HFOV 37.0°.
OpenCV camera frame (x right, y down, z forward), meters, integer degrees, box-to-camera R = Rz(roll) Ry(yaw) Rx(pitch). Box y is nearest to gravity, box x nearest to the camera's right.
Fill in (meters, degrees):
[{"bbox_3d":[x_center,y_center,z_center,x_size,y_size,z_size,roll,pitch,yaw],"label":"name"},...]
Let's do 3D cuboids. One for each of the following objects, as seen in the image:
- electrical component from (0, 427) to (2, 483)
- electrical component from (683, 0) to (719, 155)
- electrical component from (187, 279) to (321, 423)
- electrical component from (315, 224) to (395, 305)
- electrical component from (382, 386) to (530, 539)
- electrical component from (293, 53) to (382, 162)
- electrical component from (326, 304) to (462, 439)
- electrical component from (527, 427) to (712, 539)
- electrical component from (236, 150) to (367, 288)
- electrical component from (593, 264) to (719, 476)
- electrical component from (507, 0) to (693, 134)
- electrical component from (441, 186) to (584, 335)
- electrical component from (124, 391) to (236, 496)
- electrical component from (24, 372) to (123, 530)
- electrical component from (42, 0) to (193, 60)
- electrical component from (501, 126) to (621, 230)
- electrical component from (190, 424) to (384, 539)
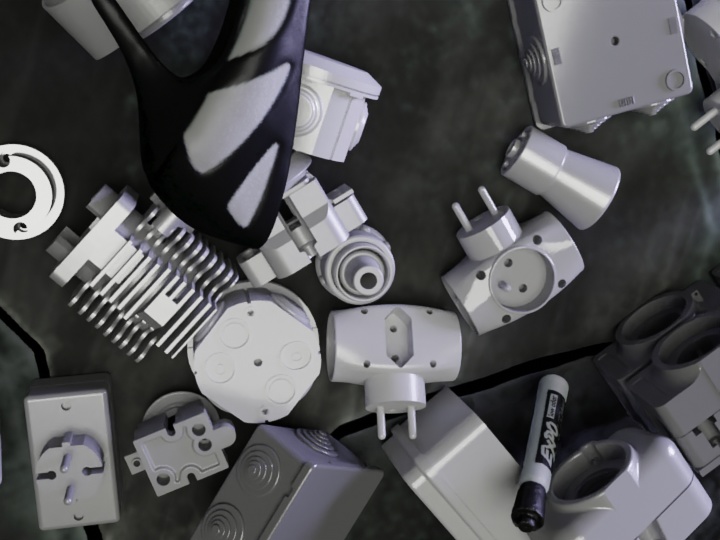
[{"bbox_3d":[-0.250,0.115,0.603,0.099,0.099,0.048,-46,117,2],"label":"electrical component"},{"bbox_3d":[0.238,-0.102,0.662,0.074,0.052,0.138,-38,105,0],"label":"electrical component"},{"bbox_3d":[-0.063,0.049,0.643,0.080,0.051,0.080,-2,101,-9],"label":"electrical component"},{"bbox_3d":[0.000,0.000,0.638,0.048,0.062,0.048,-2,102,-9],"label":"electrical component"},{"bbox_3d":[0.073,0.137,0.670,0.057,0.078,0.113,-41,105,-3],"label":"electrical component"},{"bbox_3d":[-0.032,-0.096,0.605,0.080,0.080,0.051,17,102,-12],"label":"electrical component"},{"bbox_3d":[0.021,0.064,0.655,0.077,0.043,0.079,1,71,-9],"label":"electrical component"},{"bbox_3d":[0.147,0.138,0.622,0.095,0.054,0.059,-39,104,-16],"label":"electrical component"},{"bbox_3d":[-0.044,-0.035,0.627,0.078,0.058,0.057,-32,107,-3],"label":"electrical component"},{"bbox_3d":[0.246,0.030,0.662,0.186,0.105,0.060,-36,104,-1],"label":"electrical component"},{"bbox_3d":[0.144,-0.136,0.641,0.100,0.048,0.099,-16,102,-5],"label":"electrical component"},{"bbox_3d":[0.085,-0.013,0.659,0.077,0.044,0.079,-32,104,-2],"label":"electrical component"},{"bbox_3d":[-0.107,0.101,0.644,0.066,0.055,0.048,-22,104,-4],"label":"electrical component"},{"bbox_3d":[-0.167,0.111,0.626,0.047,0.075,0.083,-5,102,-8],"label":"electrical component"},{"bbox_3d":[-0.121,-0.160,0.570,0.099,0.099,0.064,-38,111,0],"label":"electrical component"},{"bbox_3d":[0.120,-0.059,0.658,0.065,0.044,0.044,29,95,-9],"label":"electrical component"},{"bbox_3d":[-0.044,0.142,0.645,0.048,0.100,0.099,34,96,31],"label":"electrical component"}]
